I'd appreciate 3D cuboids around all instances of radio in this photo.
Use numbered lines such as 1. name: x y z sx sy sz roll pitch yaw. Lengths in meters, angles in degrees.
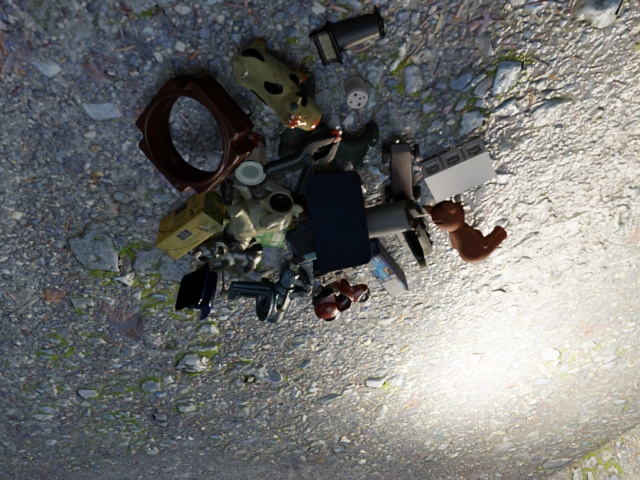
1. radio: 0.044 -0.047 1.247 0.131 0.073 0.229 -9 97 5

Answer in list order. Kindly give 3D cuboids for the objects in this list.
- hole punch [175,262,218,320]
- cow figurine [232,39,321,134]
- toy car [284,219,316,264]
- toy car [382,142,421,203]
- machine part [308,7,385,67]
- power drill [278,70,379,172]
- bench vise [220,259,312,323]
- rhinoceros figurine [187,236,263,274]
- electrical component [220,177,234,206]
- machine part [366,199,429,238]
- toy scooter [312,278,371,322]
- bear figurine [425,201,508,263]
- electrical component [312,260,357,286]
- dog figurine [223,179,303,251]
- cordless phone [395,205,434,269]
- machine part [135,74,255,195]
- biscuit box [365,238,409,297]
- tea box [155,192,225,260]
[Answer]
1. hole punch: -0.319 0.146 1.461 0.116 0.142 0.092 -24 134 37
2. cow figurine: -0.079 -0.277 0.996 0.195 0.127 0.085 39 130 -4
3. toy car: -0.003 -0.004 1.356 0.162 0.109 0.103 -25 176 25
4. toy car: 0.191 -0.157 1.258 0.089 0.053 0.201 -2 141 11
5. machine part: 0.055 -0.384 1.015 0.139 0.039 0.084 -20 127 16
6. power drill: 0.018 -0.232 1.139 0.207 0.086 0.232 8 134 -21
7. bench vise: -0.150 0.140 1.479 0.240 0.129 0.223 7 137 -25
8. rhinoceros figurine: -0.242 0.033 1.365 0.190 0.073 0.112 9 156 -18
9. electrical component: -0.216 -0.112 1.244 0.021 0.063 0.094 -7 139 -19
10. machine part: 0.151 -0.048 1.312 0.243 0.079 0.079 -11 140 33
11. toy scooter: 0.045 0.161 1.558 0.184 0.075 0.135 -29 133 17
12. bear figurine: 0.366 -0.040 1.378 0.195 0.132 0.120 53 152 -12
13. electrical component: 0.043 0.041 1.402 0.134 0.115 0.058 -29 137 22
14. dog figurine: -0.135 -0.037 1.224 0.172 0.121 0.190 18 148 2
15. cordless phone: 0.247 0.017 1.352 0.089 0.184 0.146 -23 134 11
16. machine part: -0.248 -0.206 1.063 0.201 0.087 0.201 -38 94 29
17. biscuit box: 0.178 0.077 1.494 0.059 0.063 0.202 -24 133 18
18. tea box: -0.310 -0.039 1.285 0.170 0.098 0.068 -34 129 23
